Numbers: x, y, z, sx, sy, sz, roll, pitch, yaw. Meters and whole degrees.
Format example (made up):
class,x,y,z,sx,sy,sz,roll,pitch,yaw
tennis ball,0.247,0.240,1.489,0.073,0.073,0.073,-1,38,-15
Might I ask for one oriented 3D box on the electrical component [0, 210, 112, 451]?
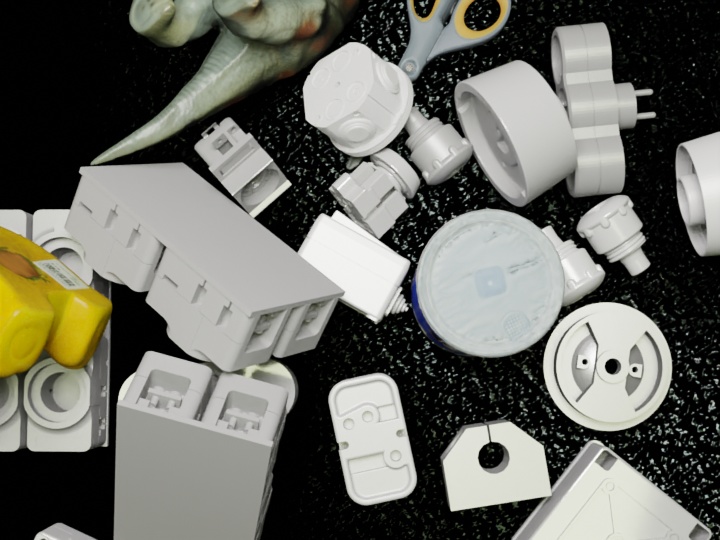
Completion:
class,x,y,z,sx,sy,sz,roll,pitch,yaw
electrical component,-0.257,0.048,0.851,0.105,0.060,0.186,0,85,1

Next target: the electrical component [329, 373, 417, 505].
class,x,y,z,sx,sy,sz,roll,pitch,yaw
electrical component,0.010,0.130,0.840,0.054,0.059,0.095,-12,85,0

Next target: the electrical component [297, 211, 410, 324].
class,x,y,z,sx,sy,sz,roll,pitch,yaw
electrical component,0.000,0.000,0.850,0.096,0.061,0.061,29,86,3

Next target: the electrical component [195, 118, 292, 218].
class,x,y,z,sx,sy,sz,roll,pitch,yaw
electrical component,-0.095,-0.083,0.855,0.042,0.081,0.063,-40,63,-2

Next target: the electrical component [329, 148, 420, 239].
class,x,y,z,sx,sy,sz,roll,pitch,yaw
electrical component,0.014,-0.064,0.859,0.055,0.048,0.066,-45,128,-9

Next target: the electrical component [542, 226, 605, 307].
class,x,y,z,sx,sy,sz,roll,pitch,yaw
electrical component,0.161,-0.005,0.857,0.048,0.048,0.062,-31,79,-2

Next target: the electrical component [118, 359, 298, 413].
class,x,y,z,sx,sy,sz,roll,pitch,yaw
electrical component,-0.119,0.098,0.837,0.138,0.073,0.052,-5,85,0

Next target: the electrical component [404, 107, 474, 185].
class,x,y,z,sx,sy,sz,roll,pitch,yaw
electrical component,0.057,-0.103,0.865,0.048,0.048,0.062,-39,84,-2

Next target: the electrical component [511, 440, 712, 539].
class,x,y,z,sx,sy,sz,roll,pitch,yaw
electrical component,0.193,0.207,0.833,0.109,0.056,0.108,39,87,4

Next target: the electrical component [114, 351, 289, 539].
class,x,y,z,sx,sy,sz,roll,pitch,yaw
electrical component,-0.118,0.148,0.787,0.105,0.186,0.060,15,43,2

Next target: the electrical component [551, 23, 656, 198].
class,x,y,z,sx,sy,sz,roll,pitch,yaw
electrical component,0.199,-0.130,0.862,0.074,0.052,0.138,-6,85,1

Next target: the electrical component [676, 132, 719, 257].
class,x,y,z,sx,sy,sz,roll,pitch,yaw
electrical component,0.283,-0.059,0.835,0.064,0.099,0.099,-11,85,6

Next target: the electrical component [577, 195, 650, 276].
class,x,y,z,sx,sy,sz,roll,pitch,yaw
electrical component,0.207,-0.025,0.858,0.048,0.048,0.062,-35,92,-2

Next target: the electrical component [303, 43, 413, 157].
class,x,y,z,sx,sy,sz,roll,pitch,yaw
electrical component,-0.003,-0.134,0.849,0.080,0.051,0.080,-18,59,33

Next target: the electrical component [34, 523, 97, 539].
class,x,y,z,sx,sy,sz,roll,pitch,yaw
electrical component,-0.233,0.253,0.833,0.062,0.061,0.096,24,86,2

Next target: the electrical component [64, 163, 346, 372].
class,x,y,z,sx,sy,sz,roll,pitch,yaw
electrical component,-0.119,-0.005,0.798,0.186,0.105,0.060,38,116,26

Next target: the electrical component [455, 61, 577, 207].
class,x,y,z,sx,sy,sz,roll,pitch,yaw
electrical component,0.127,-0.110,0.837,0.060,0.108,0.108,-28,85,-7
